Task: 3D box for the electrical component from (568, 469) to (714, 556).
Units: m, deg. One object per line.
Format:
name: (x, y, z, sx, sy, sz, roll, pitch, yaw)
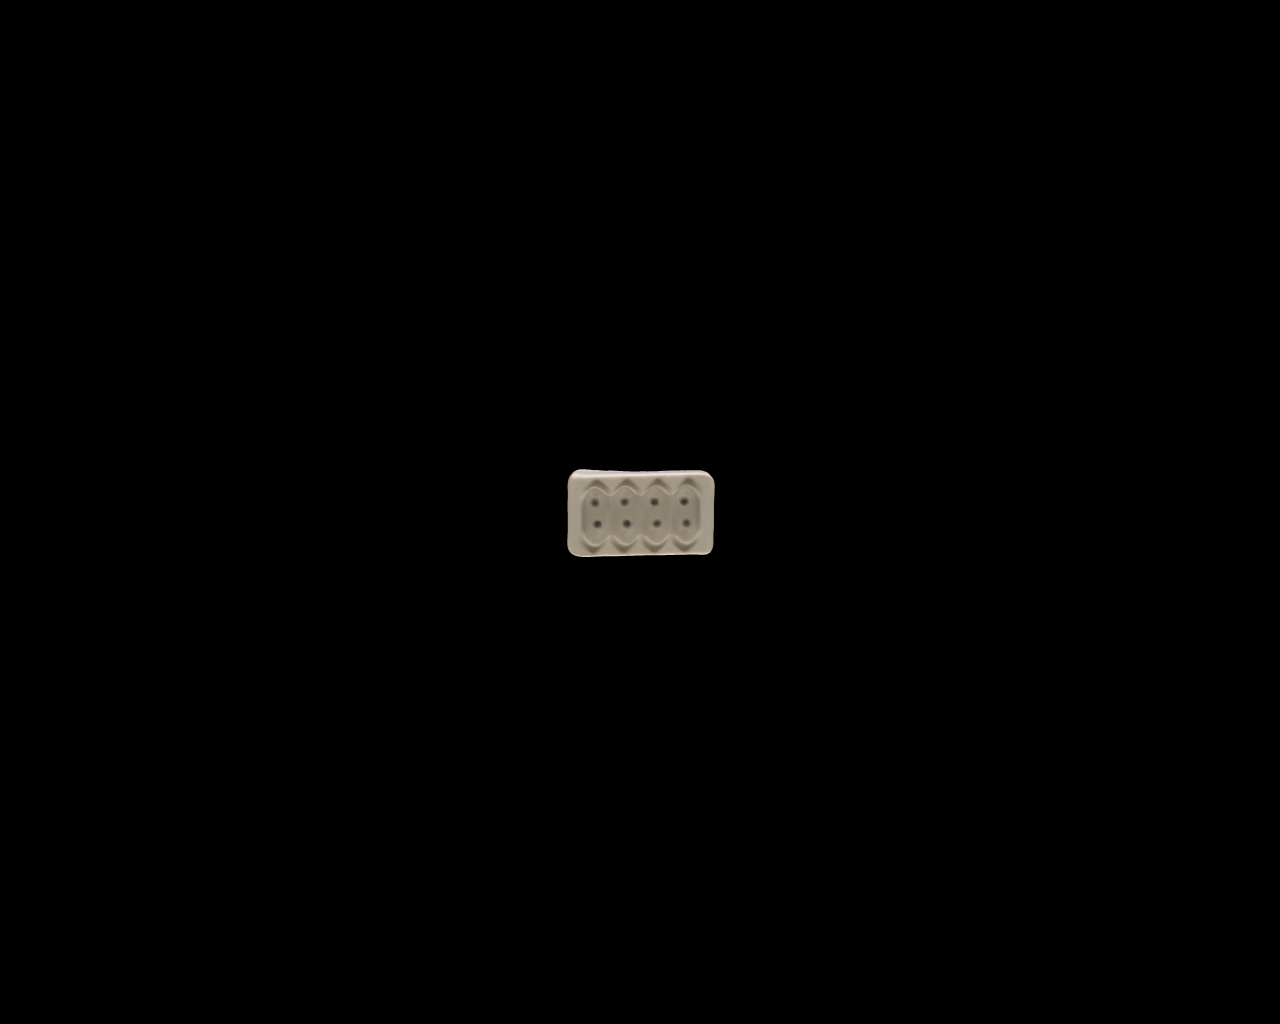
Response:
electrical component: (0.001, -0.003, 0.650, 0.083, 0.047, 0.076, 0, 8, 0)
